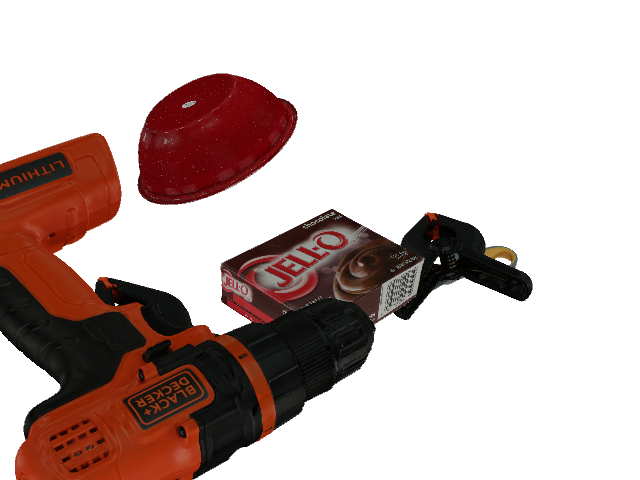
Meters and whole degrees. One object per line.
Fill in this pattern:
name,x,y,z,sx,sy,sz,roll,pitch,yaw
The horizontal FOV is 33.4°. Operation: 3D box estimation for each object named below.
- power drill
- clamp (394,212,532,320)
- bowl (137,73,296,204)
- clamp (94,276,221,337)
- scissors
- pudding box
power drill,-0.090,0.029,0.520,0.184,0.057,0.188,-24,56,-31
clamp,0.125,0.019,0.967,0.120,0.039,0.171,0,28,5
bowl,-0.105,-0.103,0.961,0.162,0.055,0.162,-20,32,13
clamp,-0.140,0.094,0.992,0.164,0.036,0.210,-17,40,-30
scissors,0.138,0.027,1.217,0.201,0.016,0.096,-11,41,-33
pudding box,0.001,0.027,0.733,0.090,0.039,0.113,30,39,34
